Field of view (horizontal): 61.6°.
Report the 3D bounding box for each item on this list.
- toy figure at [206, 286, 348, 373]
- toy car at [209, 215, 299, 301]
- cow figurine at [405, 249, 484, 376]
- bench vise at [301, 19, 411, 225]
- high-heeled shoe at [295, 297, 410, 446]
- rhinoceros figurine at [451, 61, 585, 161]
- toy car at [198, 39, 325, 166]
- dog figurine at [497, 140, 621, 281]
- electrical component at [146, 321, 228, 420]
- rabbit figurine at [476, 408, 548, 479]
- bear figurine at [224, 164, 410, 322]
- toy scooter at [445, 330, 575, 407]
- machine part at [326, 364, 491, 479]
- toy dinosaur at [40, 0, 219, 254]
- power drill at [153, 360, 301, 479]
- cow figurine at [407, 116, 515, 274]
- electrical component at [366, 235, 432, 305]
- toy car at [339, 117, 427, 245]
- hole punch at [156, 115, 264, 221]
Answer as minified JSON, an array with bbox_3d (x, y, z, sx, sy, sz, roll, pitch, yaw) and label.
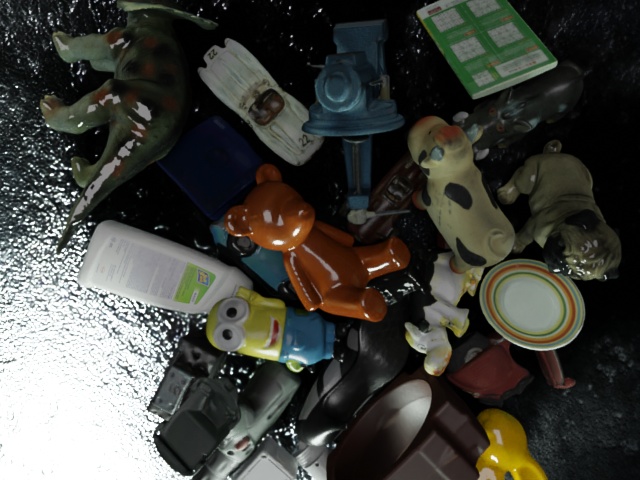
[{"bbox_3d":[-0.057,0.123,0.697,0.180,0.089,0.082,10,54,-9],"label":"toy figure"},{"bbox_3d":[-0.064,0.007,0.726,0.161,0.109,0.103,40,77,-9],"label":"toy car"},{"bbox_3d":[0.150,0.089,0.709,0.098,0.068,0.167,19,63,17],"label":"cow figurine"},{"bbox_3d":[0.045,-0.143,0.668,0.129,0.224,0.240,-3,110,5],"label":"bench vise"},{"bbox_3d":[0.044,0.173,0.764,0.086,0.145,0.249,34,66,-14],"label":"high-heeled shoe"},{"bbox_3d":[0.250,-0.160,0.692,0.190,0.112,0.073,-27,95,-3],"label":"rhinoceros figurine"},{"bbox_3d":[-0.080,-0.187,0.733,0.201,0.056,0.073,45,95,-1],"label":"toy car"},{"bbox_3d":[0.306,-0.043,0.658,0.121,0.190,0.172,-10,92,3],"label":"dog figurine"},{"bbox_3d":[-0.174,0.181,0.726,0.058,0.134,0.115,25,94,3],"label":"electrical component"},{"bbox_3d":[0.224,0.306,0.714,0.162,0.122,0.173,18,105,-11],"label":"rabbit figurine"},{"bbox_3d":[-0.005,-0.001,0.639,0.195,0.132,0.120,51,52,-25],"label":"bear figurine"},{"bbox_3d":[0.266,0.165,0.728,0.184,0.075,0.135,-34,84,-5],"label":"toy scooter"},{"bbox_3d":[0.105,0.270,0.683,0.201,0.201,0.087,-45,93,3],"label":"machine part"},{"bbox_3d":[-0.225,-0.184,0.670,0.192,0.131,0.404,-7,76,12],"label":"toy dinosaur"},{"bbox_3d":[-0.125,0.252,0.696,0.086,0.207,0.232,37,84,27],"label":"power drill"},{"bbox_3d":[0.165,-0.058,0.642,0.085,0.127,0.195,-28,89,-12],"label":"cow figurine"},{"bbox_3d":[0.085,0.048,0.717,0.119,0.075,0.047,-26,122,32],"label":"electrical component"},{"bbox_3d":[0.114,-0.078,0.735,0.089,0.053,0.202,42,96,3],"label":"toy car"},{"bbox_3d":[-0.144,-0.098,0.729,0.116,0.092,0.142,-44,87,1],"label":"hole punch"}]
